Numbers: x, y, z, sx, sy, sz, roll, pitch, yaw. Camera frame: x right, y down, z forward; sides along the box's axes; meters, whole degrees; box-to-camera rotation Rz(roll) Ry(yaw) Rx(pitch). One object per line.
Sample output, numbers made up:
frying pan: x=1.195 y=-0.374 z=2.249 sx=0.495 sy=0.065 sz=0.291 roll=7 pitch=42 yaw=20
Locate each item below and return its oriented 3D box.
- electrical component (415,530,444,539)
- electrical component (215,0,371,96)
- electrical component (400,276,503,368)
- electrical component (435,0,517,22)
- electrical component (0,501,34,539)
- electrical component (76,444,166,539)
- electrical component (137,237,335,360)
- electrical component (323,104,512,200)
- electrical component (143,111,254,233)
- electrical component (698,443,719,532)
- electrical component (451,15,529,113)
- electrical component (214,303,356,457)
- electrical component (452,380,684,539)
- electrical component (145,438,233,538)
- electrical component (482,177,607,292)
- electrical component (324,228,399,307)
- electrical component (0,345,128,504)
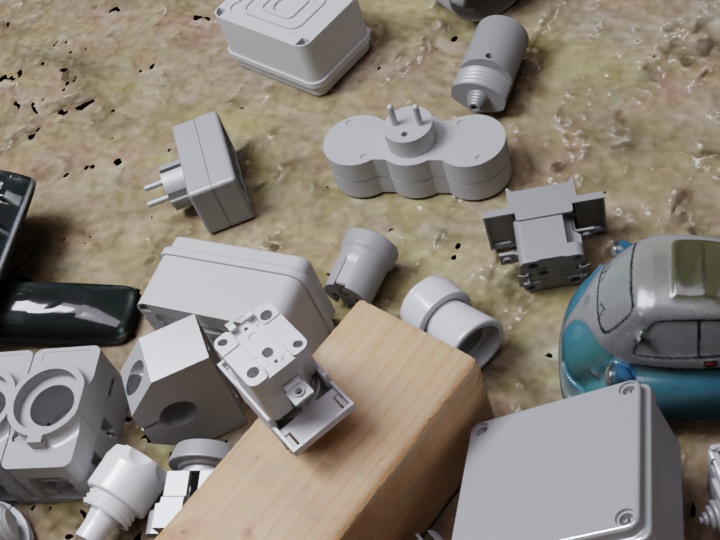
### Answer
electrical component: x=0.045 y=0.173 z=0.598 sx=0.040 sy=0.040 sz=0.046 roll=-36 pitch=45 yaw=-12
electrical component: x=-0.056 y=-0.204 z=0.916 sx=0.113 sy=0.057 sz=0.078 roll=27 pitch=64 yaw=33
electrical component: x=0.059 y=0.035 z=0.698 sx=0.045 sy=0.045 sz=0.055 roll=-37 pitch=51 yaw=-12
electrical component: x=0.096 y=-0.256 z=0.886 sx=0.099 sy=0.099 sz=0.064 roll=-31 pitch=56 yaw=-8
electrical component: x=-0.253 y=0.177 z=0.680 sx=0.080 sy=0.051 sz=0.080 roll=-9 pitch=51 yaw=11
electrical component: x=-0.154 y=0.145 z=0.679 sx=0.043 sy=0.043 sz=0.062 roll=18 pitch=62 yaw=29
electrical component: x=-0.081 y=0.026 z=0.728 sx=0.113 sy=0.078 sz=0.057 roll=10 pitch=59 yaw=24
electrical component: x=0.039 y=-0.095 z=0.788 sx=0.138 sy=0.073 sz=0.052 roll=3 pitch=54 yaw=19
electrical component: x=-0.133 y=-0.070 z=0.840 sx=0.076 sy=0.047 sz=0.083 roll=-21 pitch=50 yaw=1
electrical component: x=0.226 y=0.123 z=0.565 sx=0.096 sy=0.061 sz=0.061 roll=-16 pitch=50 yaw=5
electrical component: x=0.100 y=-0.154 z=0.836 sx=0.043 sy=0.043 sz=0.081 roll=8 pitch=56 yaw=23
electrical component: x=-0.045 y=0.056 z=0.583 sx=0.042 sy=0.063 sz=0.081 roll=-38 pitch=49 yaw=-14
electrical component: x=0.111 y=0.124 z=0.569 sx=0.109 sy=0.056 sz=0.108 roll=-21 pitch=29 yaw=27
electrical component: x=-0.097 y=0.138 z=0.667 sx=0.066 sy=0.048 sz=0.055 roll=-4 pitch=60 yaw=15
electrical component: x=0.126 y=-0.022 z=0.722 sx=0.081 sy=0.042 sz=0.063 roll=-10 pitch=58 yaw=10
electrical component: x=0.000 y=0.000 z=0.749 sx=0.040 sy=0.040 sz=0.046 roll=14 pitch=65 yaw=27
electrical component: x=-0.243 y=0.105 z=0.727 sx=0.150 sy=0.061 sz=0.089 roll=-5 pitch=52 yaw=14
